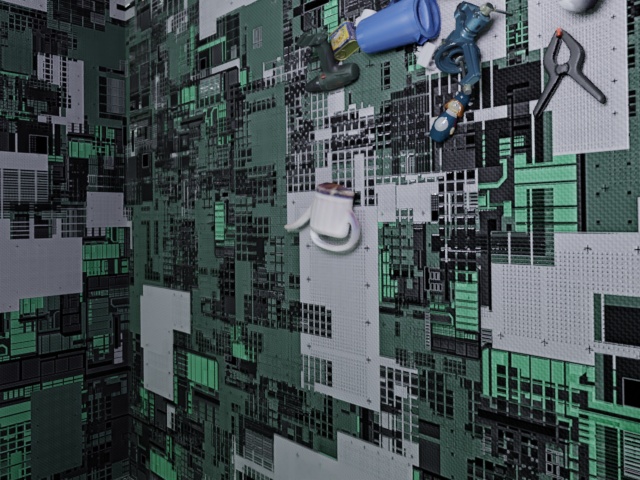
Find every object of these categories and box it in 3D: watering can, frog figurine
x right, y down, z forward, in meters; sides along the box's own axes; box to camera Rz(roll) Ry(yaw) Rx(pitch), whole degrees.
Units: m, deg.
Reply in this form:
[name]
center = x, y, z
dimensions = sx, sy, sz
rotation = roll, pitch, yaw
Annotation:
[watering can]
center = 0.005, -0.088, 1.752
dimensions = 0.350, 0.223, 0.104
rotation = 19, 12, 42
[frog figurine]
center = 0.563, -0.590, 1.181
dimensions = 0.160, 0.120, 0.140
rotation = 22, 46, 23
